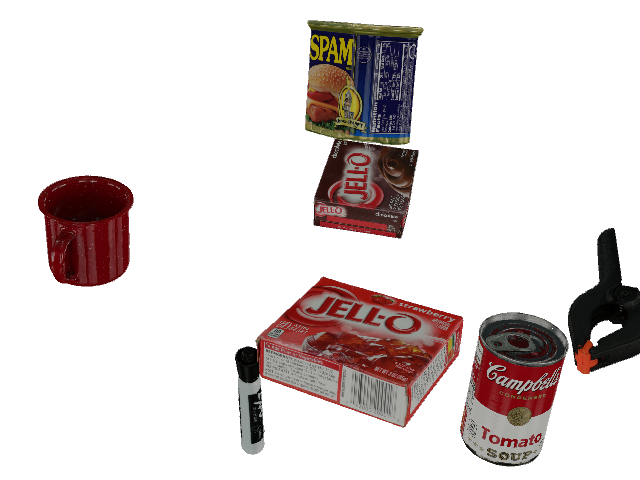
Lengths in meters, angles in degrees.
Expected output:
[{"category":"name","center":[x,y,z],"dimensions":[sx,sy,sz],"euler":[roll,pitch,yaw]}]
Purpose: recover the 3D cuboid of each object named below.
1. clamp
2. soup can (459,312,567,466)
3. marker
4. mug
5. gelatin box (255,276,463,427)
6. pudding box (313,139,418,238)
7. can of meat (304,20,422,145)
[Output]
[{"category":"clamp","center":[0.276,0.052,0.993],"dimensions":[0.171,0.039,0.120],"euler":[-36,41,-27]},{"category":"soup can","center":[0.150,0.117,0.837],"dimensions":[0.068,0.102,0.068],"euler":[5,30,-3]},{"category":"marker","center":[-0.054,0.124,0.824],"dimensions":[0.020,0.020,0.121],"euler":[1,-45,-1]},{"category":"mug","center":[-0.237,-0.001,1.065],"dimensions":[0.093,0.081,0.117],"euler":[10,34,8]},{"category":"gelatin box","center":[0.021,0.056,0.571],"dimensions":[0.089,0.030,0.073],"euler":[16,32,24]},{"category":"pudding box","center":[0.046,-0.053,1.071],"dimensions":[0.090,0.039,0.113],"euler":[9,37,7]},{"category":"can of meat","center":[0.029,-0.119,0.792],"dimensions":[0.057,0.084,0.102],"euler":[-3,14,-27]}]
